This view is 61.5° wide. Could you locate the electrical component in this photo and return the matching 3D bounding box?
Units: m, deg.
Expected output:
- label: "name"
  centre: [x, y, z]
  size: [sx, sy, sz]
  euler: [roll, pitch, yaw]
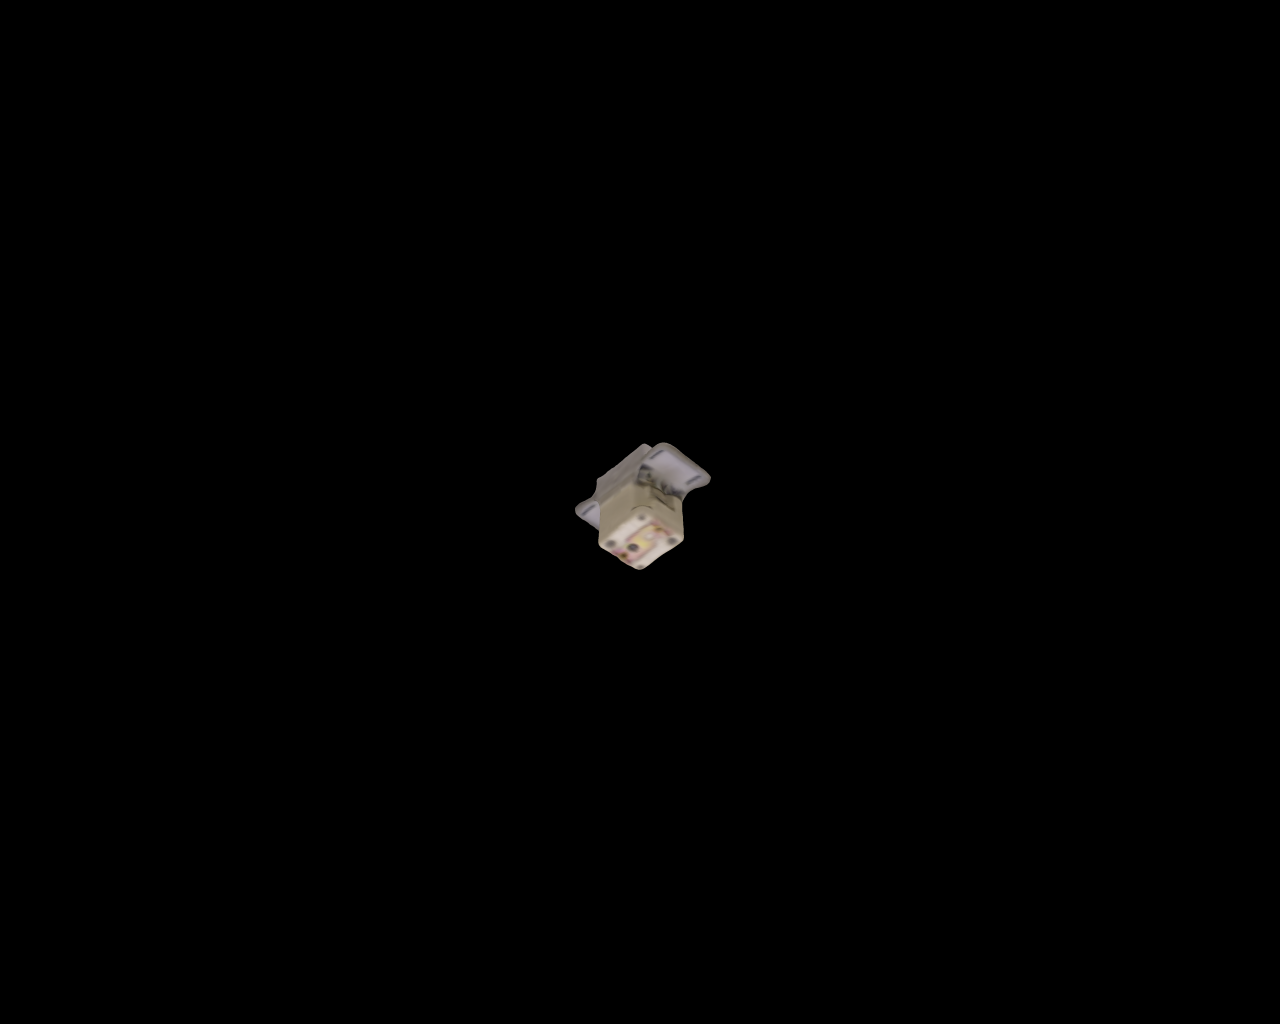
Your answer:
- label: "electrical component"
  centre: [0.001, -0.003, 0.650]
  size: [0.042, 0.064, 0.081]
  euler: [33, -54, -29]
